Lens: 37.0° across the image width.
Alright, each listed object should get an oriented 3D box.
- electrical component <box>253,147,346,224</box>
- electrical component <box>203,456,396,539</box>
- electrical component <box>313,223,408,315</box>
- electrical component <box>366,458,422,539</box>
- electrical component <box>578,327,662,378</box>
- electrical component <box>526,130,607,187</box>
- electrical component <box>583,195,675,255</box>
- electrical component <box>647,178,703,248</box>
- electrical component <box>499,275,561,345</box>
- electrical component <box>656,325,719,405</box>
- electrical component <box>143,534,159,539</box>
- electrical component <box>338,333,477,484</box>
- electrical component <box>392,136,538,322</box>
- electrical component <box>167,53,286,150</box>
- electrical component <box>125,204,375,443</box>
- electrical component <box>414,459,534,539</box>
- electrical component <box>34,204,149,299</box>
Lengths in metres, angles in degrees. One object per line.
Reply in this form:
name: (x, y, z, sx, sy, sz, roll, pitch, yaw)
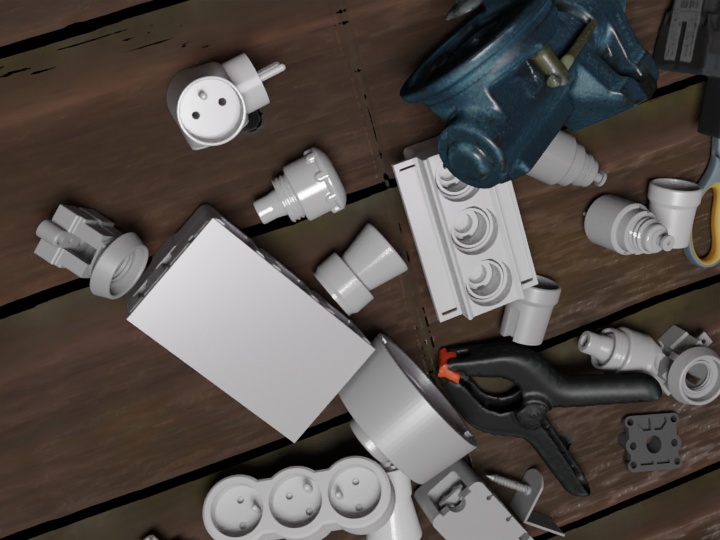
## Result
electrical component: (-0.044, -0.053, 0.752, 0.062, 0.048, 0.048, -27, 110, 0)
electrical component: (-0.041, 0.179, 0.806, 0.138, 0.073, 0.052, -10, 68, 4)
electrical component: (0.000, 0.000, 0.777, 0.055, 0.045, 0.045, -41, 111, -1)
electrical component: (0.023, 0.177, 0.835, 0.044, 0.044, 0.065, -9, 102, -13)
electrical component: (0.203, 0.065, 0.851, 0.062, 0.043, 0.043, 19, 99, -18)
electrical component: (0.148, -0.082, 0.797, 0.078, 0.040, 0.040, 21, 98, -19)
electrical component: (0.204, -0.030, 0.809, 0.040, 0.078, 0.040, -10, 112, -27)
electrical component: (0.241, -0.044, 0.833, 0.040, 0.040, 0.046, -1, 111, -15)
electrical component: (0.129, 0.030, 0.823, 0.040, 0.040, 0.046, 7, 108, -17)
electrical component: (0.261, 0.079, 0.863, 0.066, 0.055, 0.048, -43, 111, -1)
electrical component: (-0.139, 0.223, 0.802, 0.043, 0.043, 0.062, -41, 109, -1)
electrical component: (0.027, 0.106, 0.783, 0.060, 0.108, 0.108, -42, 111, 5)
electrical component: (0.073, -0.035, 0.777, 0.079, 0.063, 0.121, -21, 109, -9)
electrical component: (-0.085, -0.116, 0.704, 0.079, 0.077, 0.044, -28, 110, -6)
electrical component: (-0.079, 0.036, 0.756, 0.150, 0.061, 0.089, 40, 92, -21)
electrical component: (0.091, 0.197, 0.850, 0.050, 0.055, 0.089, -42, 111, -1)
electrical component: (-0.175, -0.012, 0.714, 0.055, 0.066, 0.048, 32, 96, 13)
